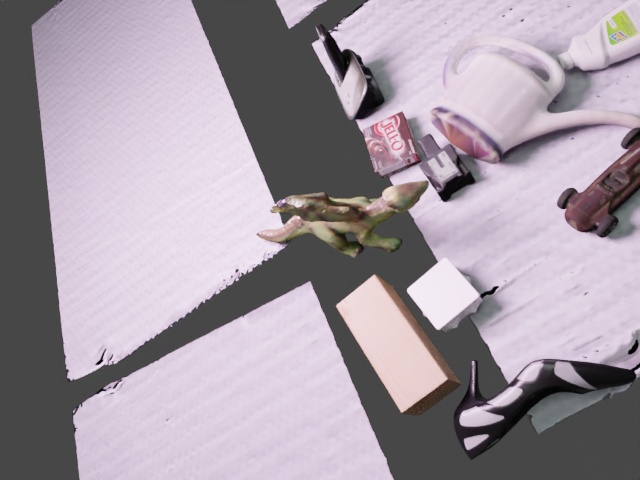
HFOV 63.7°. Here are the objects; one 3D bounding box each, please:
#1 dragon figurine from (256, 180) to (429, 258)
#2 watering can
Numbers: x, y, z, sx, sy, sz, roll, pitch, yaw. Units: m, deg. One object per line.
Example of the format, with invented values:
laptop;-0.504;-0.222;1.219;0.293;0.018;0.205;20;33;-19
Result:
dragon figurine;0.003;-0.047;0.931;0.409;0.240;0.124;-8;72;24
watering can;0.344;-0.226;0.897;0.352;0.103;0.224;43;94;26
